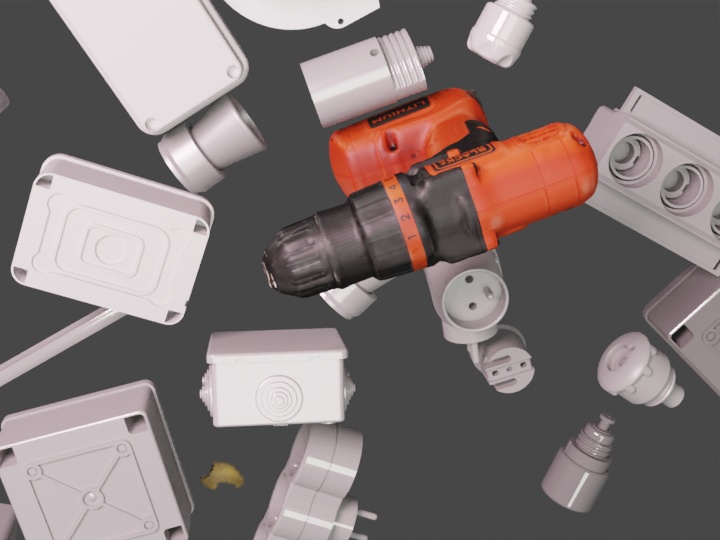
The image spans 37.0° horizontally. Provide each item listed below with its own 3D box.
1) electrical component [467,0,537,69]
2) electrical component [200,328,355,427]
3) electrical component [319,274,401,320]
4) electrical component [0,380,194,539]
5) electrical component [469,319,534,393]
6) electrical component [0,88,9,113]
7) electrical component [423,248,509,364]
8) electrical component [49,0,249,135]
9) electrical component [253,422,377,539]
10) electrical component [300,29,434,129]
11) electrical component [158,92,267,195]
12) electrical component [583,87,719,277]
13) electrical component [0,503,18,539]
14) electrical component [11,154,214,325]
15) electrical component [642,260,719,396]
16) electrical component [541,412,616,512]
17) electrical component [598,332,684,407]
[{"bbox_3d":[0.095,-0.161,0.682,0.035,0.035,0.061,26,101,-14],"label":"electrical component"},{"bbox_3d":[-0.055,0.070,0.712,0.100,0.099,0.048,-2,96,-6],"label":"electrical component"},{"bbox_3d":[0.000,0.000,0.722,0.055,0.045,0.045,-43,108,9],"label":"electrical component"},{"bbox_3d":[-0.182,0.144,0.745,0.109,0.056,0.108,-14,110,-1],"label":"electrical component"},{"bbox_3d":[0.100,0.061,0.752,0.040,0.046,0.040,-2,109,-6],"label":"electrical component"},{"bbox_3d":[-0.290,-0.110,0.647,0.109,0.056,0.108,-33,109,5],"label":"electrical component"},{"bbox_3d":[0.072,0.023,0.720,0.044,0.077,0.079,-11,111,-3],"label":"electrical component"},{"bbox_3d":[-0.127,-0.148,0.651,0.078,0.057,0.113,-32,109,5],"label":"electrical component"},{"bbox_3d":[-0.025,0.176,0.775,0.074,0.052,0.138,19,106,-12],"label":"electrical component"},{"bbox_3d":[0.007,-0.123,0.681,0.081,0.043,0.043,-20,110,1],"label":"electrical component"},{"bbox_3d":[-0.094,-0.080,0.684,0.055,0.045,0.045,-35,109,6],"label":"electrical component"},{"bbox_3d":[0.206,-0.060,0.714,0.121,0.063,0.078,27,104,-14],"label":"electrical component"},{"bbox_3d":[-0.322,0.203,0.747,0.150,0.061,0.089,11,107,-10],"label":"electrical component"},{"bbox_3d":[-0.157,-0.021,0.691,0.113,0.057,0.078,17,106,-12],"label":"electrical component"},{"bbox_3d":[0.277,0.035,0.757,0.109,0.056,0.109,-44,107,9],"label":"electrical component"},{"bbox_3d":[0.165,0.141,0.790,0.040,0.040,0.078,21,105,-13],"label":"electrical component"},{"bbox_3d":[0.206,0.077,0.771,0.062,0.048,0.048,33,102,-22],"label":"electrical component"}]
